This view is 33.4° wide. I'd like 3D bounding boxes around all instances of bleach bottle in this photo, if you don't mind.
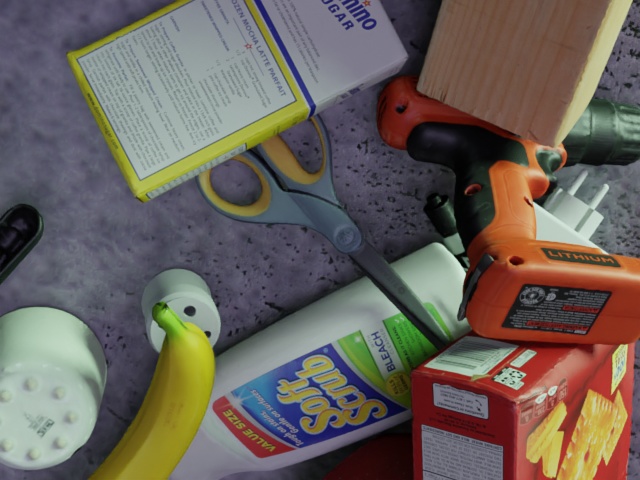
[{"bbox_3d":[-0.011,0.101,0.686,0.251,0.068,0.102,-28,109,-2],"label":"bleach bottle"}]

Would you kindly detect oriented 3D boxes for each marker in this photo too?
[{"bbox_3d":[0.103,0.020,0.710,0.020,0.020,0.121,-33,110,-2],"label":"marker"}]

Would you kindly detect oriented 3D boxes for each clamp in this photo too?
[{"bbox_3d":[-0.233,0.052,0.596,0.039,0.120,0.172,43,113,23],"label":"clamp"}]

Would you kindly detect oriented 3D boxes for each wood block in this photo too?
[{"bbox_3d":[0.132,-0.167,0.575,0.091,0.090,0.206,26,128,15],"label":"wood block"}]

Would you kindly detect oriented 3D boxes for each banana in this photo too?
[{"bbox_3d":[-0.111,0.120,0.625,0.069,0.037,0.198,19,108,-33],"label":"banana"}]

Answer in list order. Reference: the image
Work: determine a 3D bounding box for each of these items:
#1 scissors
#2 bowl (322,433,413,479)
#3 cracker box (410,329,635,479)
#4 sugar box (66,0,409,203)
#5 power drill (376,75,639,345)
[{"bbox_3d":[-0.004,0.001,0.649,0.096,0.016,0.202,-27,87,7],"label":"scissors"},{"bbox_3d":[0.032,0.176,0.691,0.162,0.162,0.055,-44,68,2],"label":"bowl"},{"bbox_3d":[0.127,0.149,0.636,0.163,0.072,0.214,-26,118,-48],"label":"cracker box"},{"bbox_3d":[-0.048,-0.102,0.620,0.176,0.048,0.093,-27,89,-7],"label":"sugar box"},{"bbox_3d":[0.134,-0.025,0.623,0.184,0.187,0.057,3,132,-12],"label":"power drill"}]
